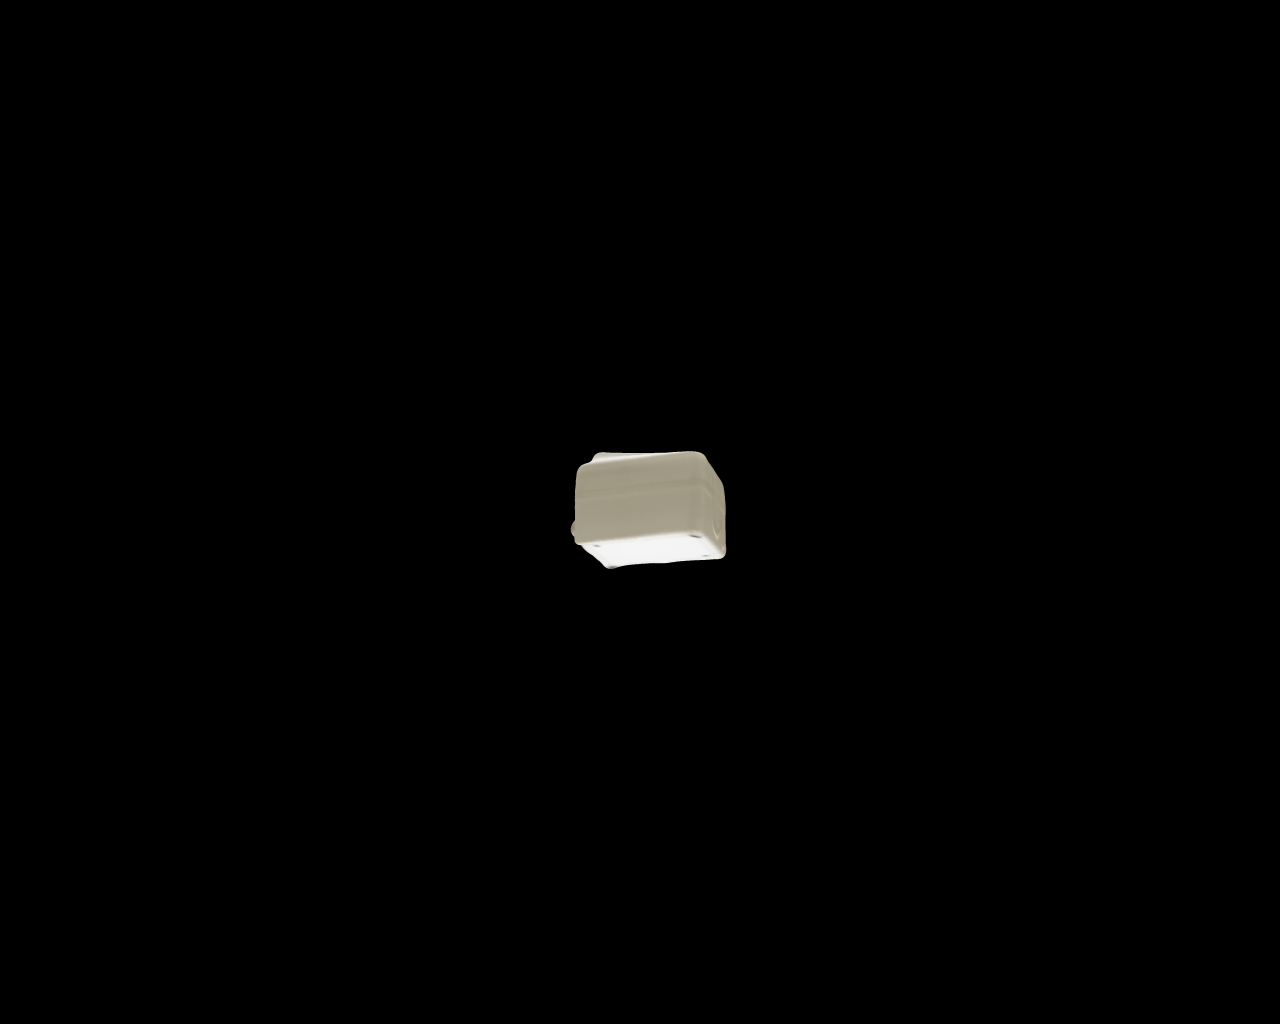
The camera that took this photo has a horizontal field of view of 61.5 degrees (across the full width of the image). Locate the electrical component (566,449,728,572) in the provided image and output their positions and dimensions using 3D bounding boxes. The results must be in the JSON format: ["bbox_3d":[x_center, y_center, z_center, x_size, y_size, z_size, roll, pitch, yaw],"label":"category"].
[{"bbox_3d":[0.001,-0.003,0.650,0.096,0.061,0.061,-6,-19,16],"label":"electrical component"}]
